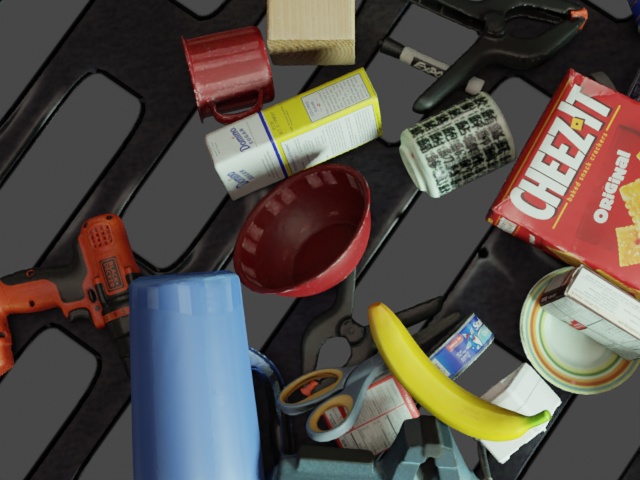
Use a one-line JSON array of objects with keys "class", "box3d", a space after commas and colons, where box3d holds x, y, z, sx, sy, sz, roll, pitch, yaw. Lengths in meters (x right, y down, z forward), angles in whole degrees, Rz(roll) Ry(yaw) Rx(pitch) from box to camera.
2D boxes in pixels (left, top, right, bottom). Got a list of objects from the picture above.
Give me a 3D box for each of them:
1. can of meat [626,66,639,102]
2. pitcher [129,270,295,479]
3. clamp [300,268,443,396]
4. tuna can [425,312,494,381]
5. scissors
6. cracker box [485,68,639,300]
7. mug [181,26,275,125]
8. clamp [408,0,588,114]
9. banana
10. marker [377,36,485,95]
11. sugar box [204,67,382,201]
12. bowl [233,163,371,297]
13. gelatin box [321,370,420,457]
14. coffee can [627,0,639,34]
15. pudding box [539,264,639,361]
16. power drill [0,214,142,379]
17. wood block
[{"class": "can of meat", "box3d": [0.363, -0.142, 1.089, 0.102, 0.058, 0.084, 30, 81, -20]}, {"class": "pitcher", "box3d": [-0.114, 0.153, 1.040, 0.145, 0.149, 0.243, -4, 89, 12]}, {"class": "clamp", "box3d": [0.044, 0.093, 1.095, 0.120, 0.039, 0.171, 28, 91, 10]}, {"class": "tuna can", "box3d": [0.133, 0.113, 1.064, 0.086, 0.086, 0.034, -43, 85, -3]}, {"class": "scissors", "box3d": [0.057, 0.136, 1.042, 0.202, 0.016, 0.096, -21, 39, 1]}, {"class": "cracker box", "box3d": [0.294, -0.043, 1.029, 0.214, 0.072, 0.164, 29, 84, 7]}, {"class": "mug", "box3d": [-0.092, -0.166, 1.102, 0.081, 0.093, 0.117, -13, 52, -4]}, {"class": "clamp", "box3d": [0.177, -0.209, 1.118, 0.210, 0.036, 0.164, -2, 71, -2]}, {"class": "banana", "box3d": [0.119, 0.135, 1.008, 0.198, 0.037, 0.070, 32, 107, 15]}, {"class": "marker", "box3d": [0.117, -0.186, 1.135, 0.121, 0.020, 0.020, 26, 85, 5]}, {"class": "sugar box", "box3d": [-0.025, -0.107, 1.093, 0.176, 0.093, 0.048, -21, 68, 0]}, {"class": "bowl", "box3d": [-0.007, 0.001, 1.076, 0.162, 0.162, 0.055, -45, 127, -3]}, {"class": "gelatin box", "box3d": [0.051, 0.177, 1.077, 0.089, 0.030, 0.073, -27, 107, 0]}, {"class": "coffee can", "box3d": [0.353, -0.295, 1.097, 0.103, 0.103, 0.140, -19, 82, 0]}, {"class": "pudding box", "box3d": [0.279, 0.072, 1.037, 0.113, 0.090, 0.039, 30, 78, 1]}, {"class": "power drill", "box3d": [-0.266, 0.083, 1.102, 0.187, 0.057, 0.184, -18, 81, -2]}, {"class": "wood block", "box3d": [-0.009, -0.295, 1.119, 0.091, 0.090, 0.206, -1, 82, 2]}]
